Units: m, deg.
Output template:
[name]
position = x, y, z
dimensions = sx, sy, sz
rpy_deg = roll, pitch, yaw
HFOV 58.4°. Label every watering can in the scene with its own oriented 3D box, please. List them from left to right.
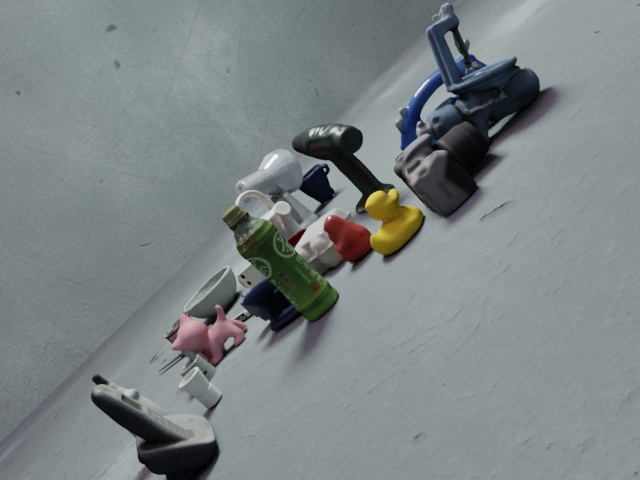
[watering can]
position = -0.113, -0.041, 1.346
dimensions = 0.172, 0.194, 0.101
rpy_deg = -35, 16, 34

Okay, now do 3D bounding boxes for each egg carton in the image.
[egg carton]
position = 0.010, 0.004, 1.110
dimensions = 0.107, 0.069, 0.150
rpy_deg = -34, 16, 35

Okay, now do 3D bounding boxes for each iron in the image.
[iron]
position = 0.226, -0.241, 1.070
dimensions = 0.258, 0.141, 0.118
rpy_deg = -41, 13, 11

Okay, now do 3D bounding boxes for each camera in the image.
[camera]
position = 0.193, -0.124, 0.891
dimensions = 0.137, 0.101, 0.143
rpy_deg = -42, 13, 6

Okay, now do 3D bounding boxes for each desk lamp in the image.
[desk lamp]
position = -0.105, -0.108, 1.490
dimensions = 0.117, 0.214, 0.203
rpy_deg = -28, 21, 50

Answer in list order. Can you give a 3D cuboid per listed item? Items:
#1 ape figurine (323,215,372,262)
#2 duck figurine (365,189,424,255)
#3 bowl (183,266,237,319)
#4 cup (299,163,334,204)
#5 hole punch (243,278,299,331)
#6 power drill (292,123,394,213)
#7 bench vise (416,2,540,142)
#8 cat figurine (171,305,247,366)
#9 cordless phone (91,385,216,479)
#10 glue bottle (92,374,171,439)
[ape figurine]
position = 0.043, -0.007, 0.995
dimensions = 0.076, 0.092, 0.078
rpy_deg = -32, 17, 41
[duck figurine]
position = 0.105, -0.035, 0.908
dimensions = 0.105, 0.086, 0.077
rpy_deg = -50, 14, -25
[bowl]
position = -0.272, 0.149, 1.493
dimensions = 0.167, 0.075, 0.167
rpy_deg = -41, 13, 12
[cup]
position = 0.004, -0.154, 1.574
dimensions = 0.117, 0.095, 0.092
rpy_deg = -33, 17, 40
[hole punch]
position = -0.073, 0.093, 1.032
dimensions = 0.108, 0.091, 0.101
rpy_deg = -38, 14, 23
[power drill]
position = 0.047, -0.156, 1.192
dimensions = 0.076, 0.208, 0.229
rpy_deg = -48, 14, -18
[bench vise]
position = 0.231, -0.261, 0.939
dimensions = 0.207, 0.220, 0.121
rpy_deg = -47, 14, -13
[cat figurine]
position = -0.230, 0.186, 1.151
dimensions = 0.128, 0.118, 0.067
rpy_deg = -42, 13, 5
[cordless phone]
position = -0.243, 0.255, 0.818
dimensions = 0.094, 0.185, 0.147
rpy_deg = -47, 14, -16
[glue bottle]
position = -0.318, 0.287, 0.974
dimensions = 0.078, 0.173, 0.037
rpy_deg = -37, 15, 27
